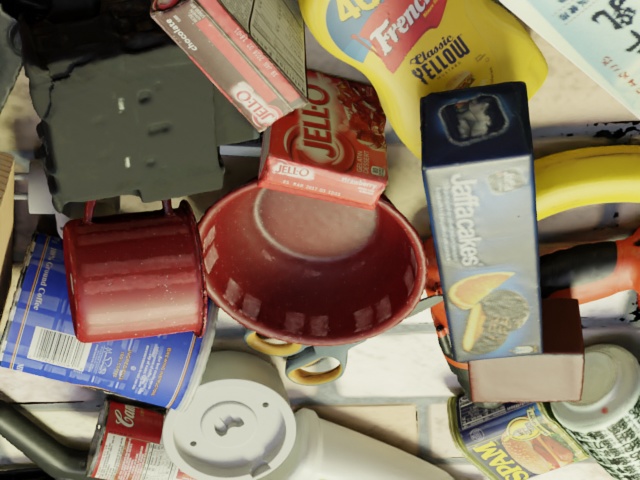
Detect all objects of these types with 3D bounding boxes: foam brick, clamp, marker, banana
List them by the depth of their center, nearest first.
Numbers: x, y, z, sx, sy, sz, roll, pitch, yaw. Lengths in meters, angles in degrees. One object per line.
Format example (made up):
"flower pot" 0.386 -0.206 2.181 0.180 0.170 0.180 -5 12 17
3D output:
"clamp" -0.176 -0.121 0.637 0.120 0.039 0.171 -13 134 2
"marker" -0.070 -0.065 0.705 0.121 0.020 0.020 3 137 0
"banana" 0.195 -0.032 0.707 0.198 0.037 0.069 -8 128 6
"foam brick" 0.142 0.076 0.738 0.078 0.053 0.051 -2 133 12
"clamp" -0.247 0.228 1.014 0.209 0.036 0.165 25 133 -22

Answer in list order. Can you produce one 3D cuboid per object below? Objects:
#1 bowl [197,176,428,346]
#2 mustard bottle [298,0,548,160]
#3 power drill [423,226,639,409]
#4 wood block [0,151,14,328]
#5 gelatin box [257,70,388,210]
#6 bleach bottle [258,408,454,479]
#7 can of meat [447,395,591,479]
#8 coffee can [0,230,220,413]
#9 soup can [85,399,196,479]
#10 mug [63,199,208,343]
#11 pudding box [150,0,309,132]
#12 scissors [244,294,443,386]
"bowl" -0.005 0.001 0.739 0.162 0.055 0.162 4 134 4
"mustard bottle" 0.043 -0.134 0.594 0.096 0.058 0.191 -35 125 14
"power drill" 0.177 0.056 0.789 0.188 0.057 0.184 -11 135 15
"wood block" -0.260 0.021 0.717 0.090 0.091 0.206 13 152 -10
"gelatin box" 0.003 -0.064 0.650 0.073 0.089 0.030 13 136 -10
"bleach bottle" 0.072 0.233 0.982 0.250 0.068 0.103 21 133 -21
"can of meat" 0.169 0.159 0.901 0.084 0.057 0.102 -27 130 25
"coffee can" -0.154 0.060 0.783 0.140 0.103 0.103 16 135 -13
"soup can" -0.148 0.185 0.939 0.102 0.068 0.069 15 135 -13
"mug" -0.123 0.012 0.695 0.081 0.093 0.117 -6 114 -16
"pudding box" -0.046 -0.126 0.570 0.039 0.113 0.090 -25 130 22
"scissors" 0.008 0.064 0.811 0.096 0.016 0.202 25 145 -12
